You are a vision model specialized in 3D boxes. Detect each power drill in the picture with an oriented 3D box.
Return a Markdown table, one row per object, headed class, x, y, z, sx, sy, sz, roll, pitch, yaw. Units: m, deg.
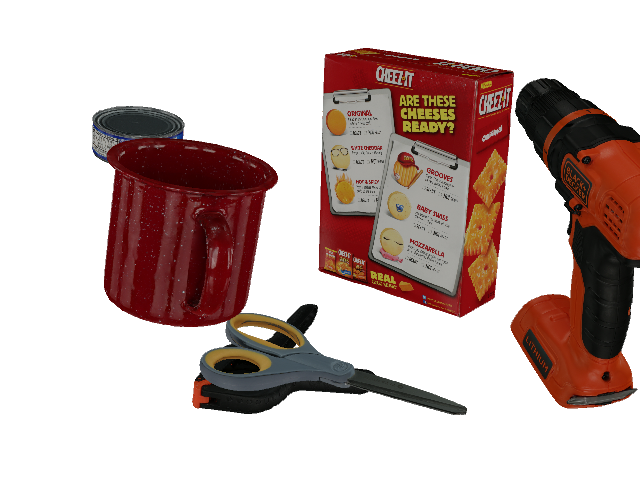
| class | x | y | z | sx | sy | sz | roll | pitch | yaw |
| --- | --- | --- | --- | --- | --- | --- | --- | --- | --- |
| power drill | 0.171 | 0.003 | 0.715 | 0.057 | 0.188 | 0.184 | -8 | 35 | -10 |

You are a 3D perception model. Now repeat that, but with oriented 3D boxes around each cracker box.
| class | x | y | z | sx | sy | sz | roll | pitch | yaw |
| --- | --- | --- | --- | --- | --- | --- | --- | --- | --- |
| cracker box | 0.083 | -0.057 | 0.969 | 0.164 | 0.214 | 0.071 | 17 | 25 | 36 |

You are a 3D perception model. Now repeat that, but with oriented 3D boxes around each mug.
| class | x | y | z | sx | sy | sz | roll | pitch | yaw |
| --- | --- | --- | --- | --- | --- | --- | --- | --- | --- |
| mug | -0.071 | 0.000 | 0.580 | 0.093 | 0.081 | 0.117 | 1 | 22 | -26 |

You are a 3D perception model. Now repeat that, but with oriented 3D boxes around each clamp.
| class | x | y | z | sx | sy | sz | roll | pitch | yaw |
| --- | --- | --- | --- | --- | --- | --- | --- | --- | --- |
| clamp | -0.046 | 0.114 | 1.012 | 0.171 | 0.039 | 0.120 | -7 | 35 | -23 |

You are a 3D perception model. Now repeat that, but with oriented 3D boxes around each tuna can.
| class | x | y | z | sx | sy | sz | roll | pitch | yaw |
| --- | --- | --- | --- | --- | --- | --- | --- | --- | --- |
| tuna can | -0.172 | -0.097 | 1.006 | 0.086 | 0.034 | 0.086 | 6 | 24 | -3 |

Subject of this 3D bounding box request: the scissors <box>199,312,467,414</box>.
| class | x | y | z | sx | sy | sz | roll | pitch | yaw |
| --- | --- | --- | --- | --- | --- | --- | --- | --- | --- |
| scissors | -0.004 | 0.102 | 0.769 | 0.202 | 0.016 | 0.096 | 24 | 36 | 36 |
